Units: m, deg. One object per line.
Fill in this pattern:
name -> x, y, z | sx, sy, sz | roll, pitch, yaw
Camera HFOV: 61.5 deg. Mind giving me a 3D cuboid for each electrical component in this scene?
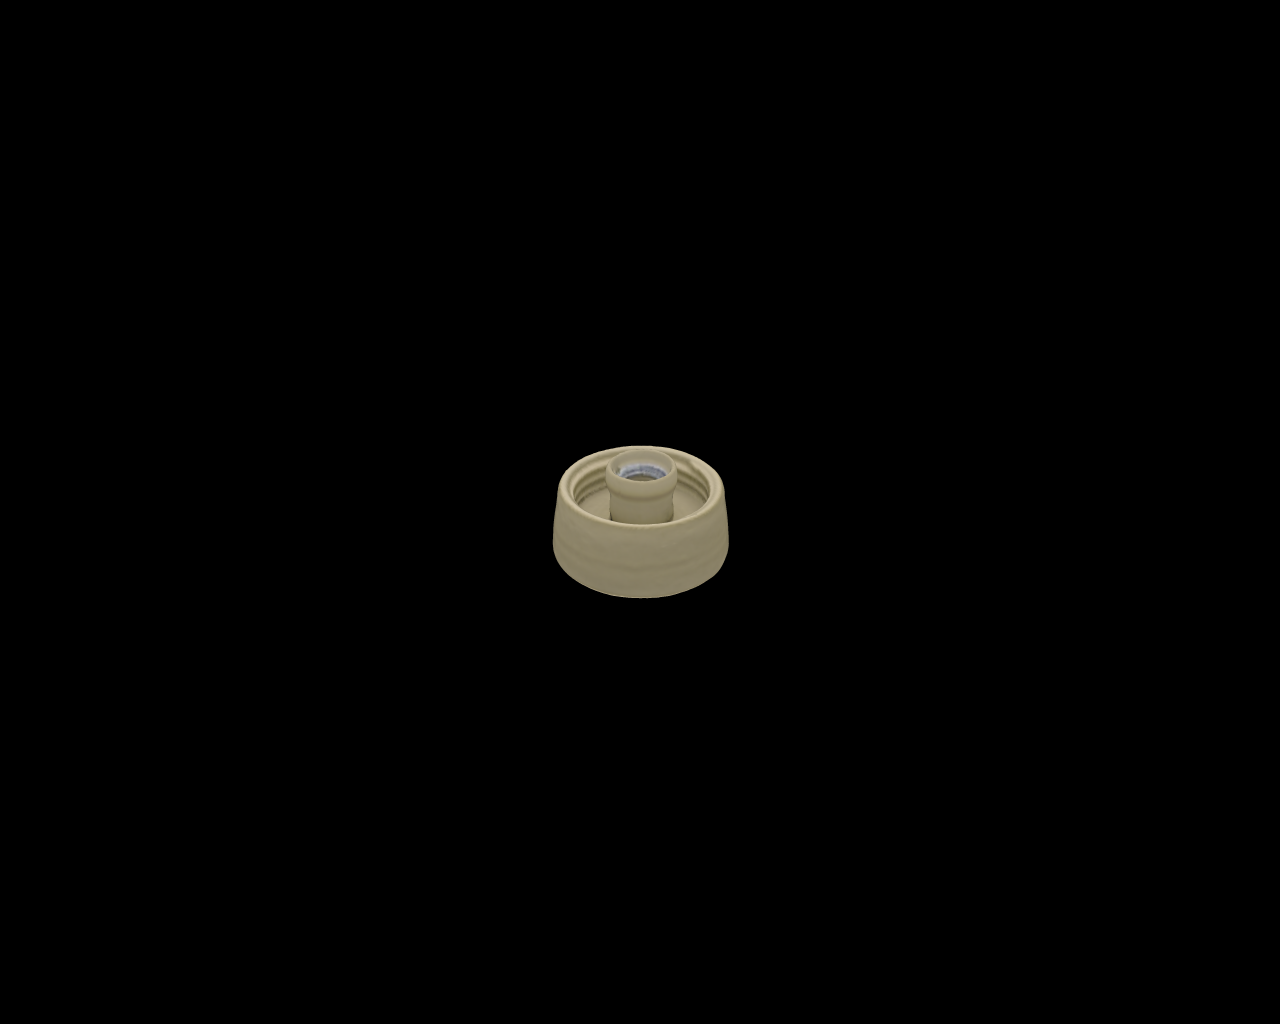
electrical component -> 0.001, -0.003, 0.650 | 0.108, 0.060, 0.108 | 0, 31, 0
